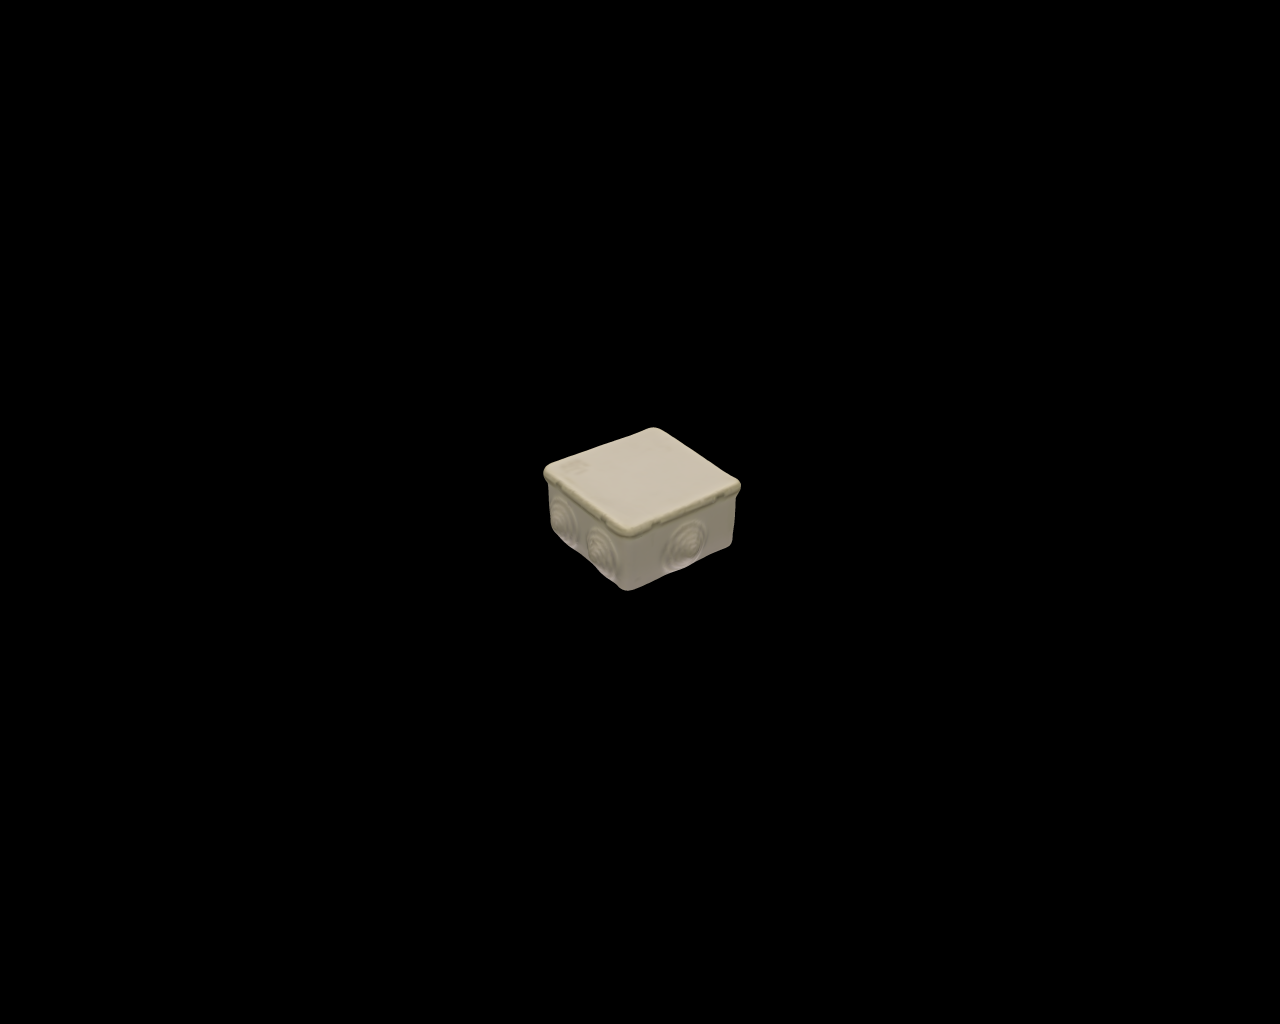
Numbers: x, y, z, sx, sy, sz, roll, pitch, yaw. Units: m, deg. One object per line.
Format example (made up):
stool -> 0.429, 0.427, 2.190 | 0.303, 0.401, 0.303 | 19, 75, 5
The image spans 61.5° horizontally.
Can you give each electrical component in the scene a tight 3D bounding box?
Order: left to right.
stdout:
electrical component -> 0.001, -0.003, 0.650 | 0.100, 0.048, 0.100 | -22, 40, -30
